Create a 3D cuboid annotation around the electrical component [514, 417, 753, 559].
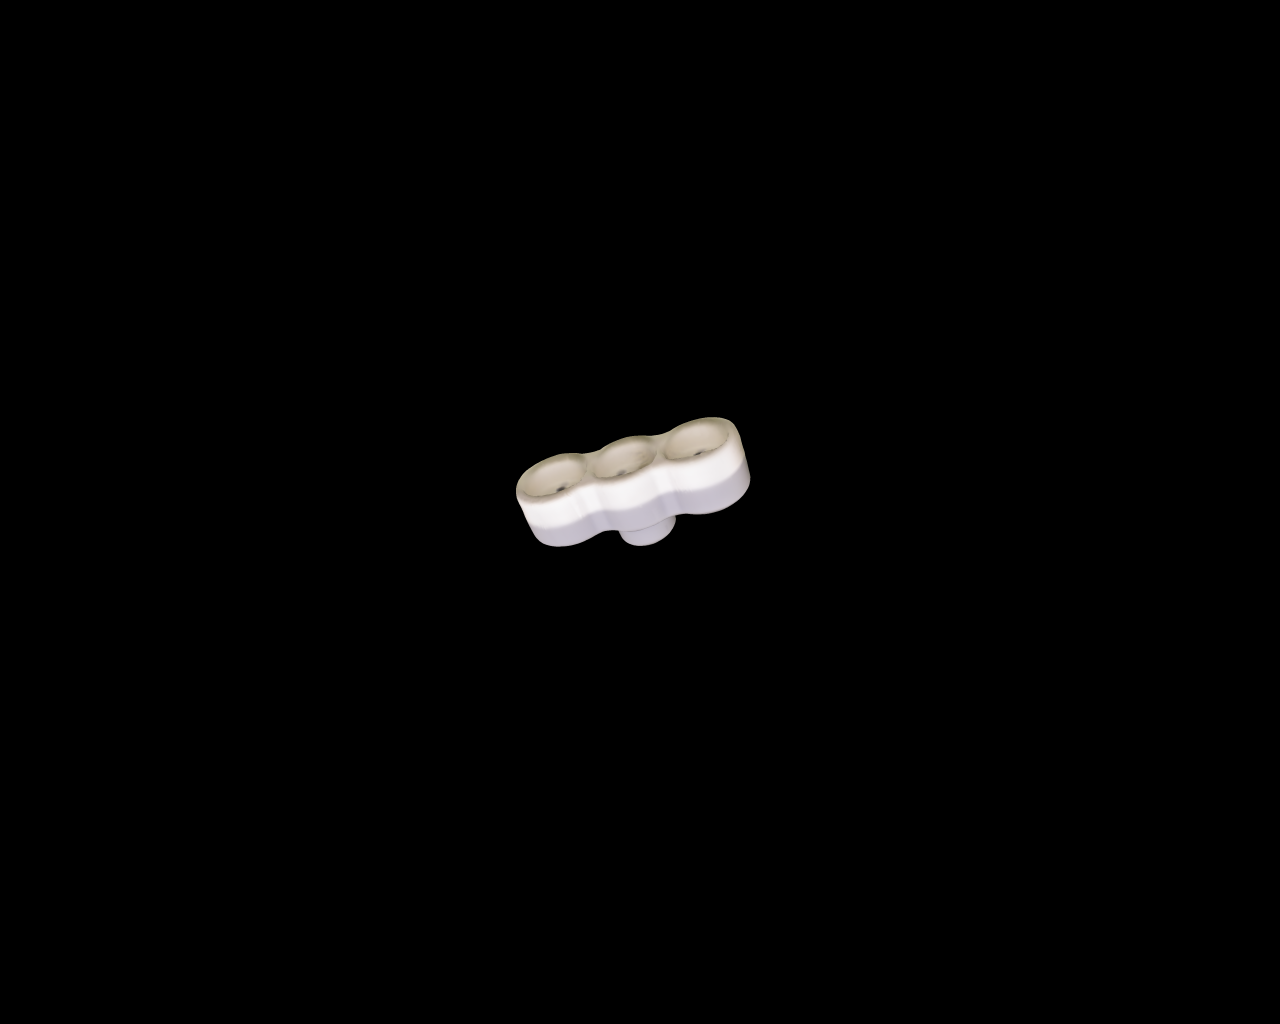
[{"bbox_3d":[0.001,-0.003,0.650,0.138,0.073,0.052,-14,33,9],"label":"electrical component"}]
